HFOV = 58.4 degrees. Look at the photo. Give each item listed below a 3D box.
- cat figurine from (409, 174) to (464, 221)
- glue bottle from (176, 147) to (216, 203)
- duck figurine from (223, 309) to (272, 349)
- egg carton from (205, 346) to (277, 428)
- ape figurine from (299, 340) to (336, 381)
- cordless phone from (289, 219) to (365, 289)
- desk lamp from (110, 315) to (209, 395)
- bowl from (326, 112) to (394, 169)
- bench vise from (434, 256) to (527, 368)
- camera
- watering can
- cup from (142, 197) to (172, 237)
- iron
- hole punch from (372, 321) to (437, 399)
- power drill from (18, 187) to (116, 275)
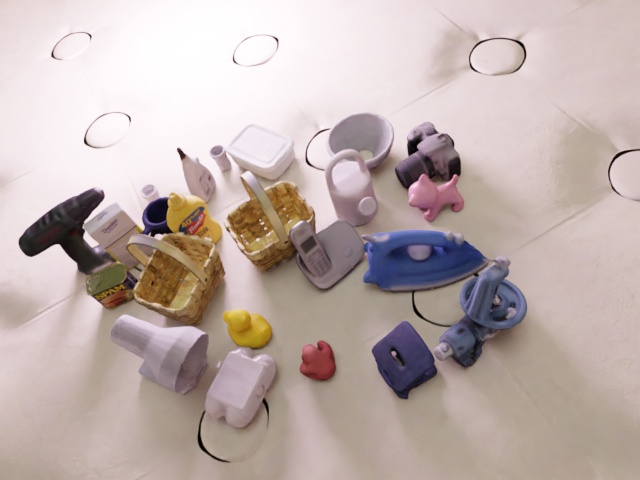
[{"bbox_3d":[0.245,-0.102,1.240,0.128,0.118,0.067,-23,55,0],"label":"cat figurine"},{"bbox_3d":[-0.308,-0.168,1.395,0.037,0.173,0.078,6,60,18],"label":"glue bottle"},{"bbox_3d":[-0.155,0.176,1.186,0.104,0.086,0.077,17,64,24],"label":"duck figurine"},{"bbox_3d":[-0.154,0.287,1.125,0.107,0.069,0.150,15,63,23],"label":"egg carton"},{"bbox_3d":[-0.009,0.230,1.110,0.078,0.092,0.076,-34,56,-8],"label":"ape figurine"},{"bbox_3d":[0.011,0.004,1.193,0.148,0.185,0.094,-43,57,-13],"label":"cordless phone"},{"bbox_3d":[-0.300,0.225,1.116,0.202,0.214,0.118,15,63,23],"label":"desk lamp"},{"bbox_3d":[0.101,-0.225,1.384,0.167,0.075,0.167,-7,57,11],"label":"bowl"},{"bbox_3d":[0.292,0.132,1.015,0.121,0.220,0.208,22,66,26],"label":"bench vise"},{"bbox_3d":[0.233,-0.191,1.311,0.137,0.101,0.143,-30,56,-6],"label":"camera"},{"bbox_3d":[0.070,-0.119,1.251,0.172,0.194,0.101,32,71,30],"label":"watering can"},{"bbox_3d":[-0.372,-0.032,1.372,0.091,0.095,0.118,18,64,25],"label":"cup"},{"bbox_3d":[0.208,0.020,1.157,0.258,0.142,0.118,-5,57,12],"label":"iron"},{"bbox_3d":[0.155,0.224,1.071,0.101,0.091,0.108,-31,56,-6],"label":"hole punch"},{"bbox_3d":[-0.563,-0.012,1.341,0.229,0.209,0.075,-28,55,-4],"label":"power drill"}]
